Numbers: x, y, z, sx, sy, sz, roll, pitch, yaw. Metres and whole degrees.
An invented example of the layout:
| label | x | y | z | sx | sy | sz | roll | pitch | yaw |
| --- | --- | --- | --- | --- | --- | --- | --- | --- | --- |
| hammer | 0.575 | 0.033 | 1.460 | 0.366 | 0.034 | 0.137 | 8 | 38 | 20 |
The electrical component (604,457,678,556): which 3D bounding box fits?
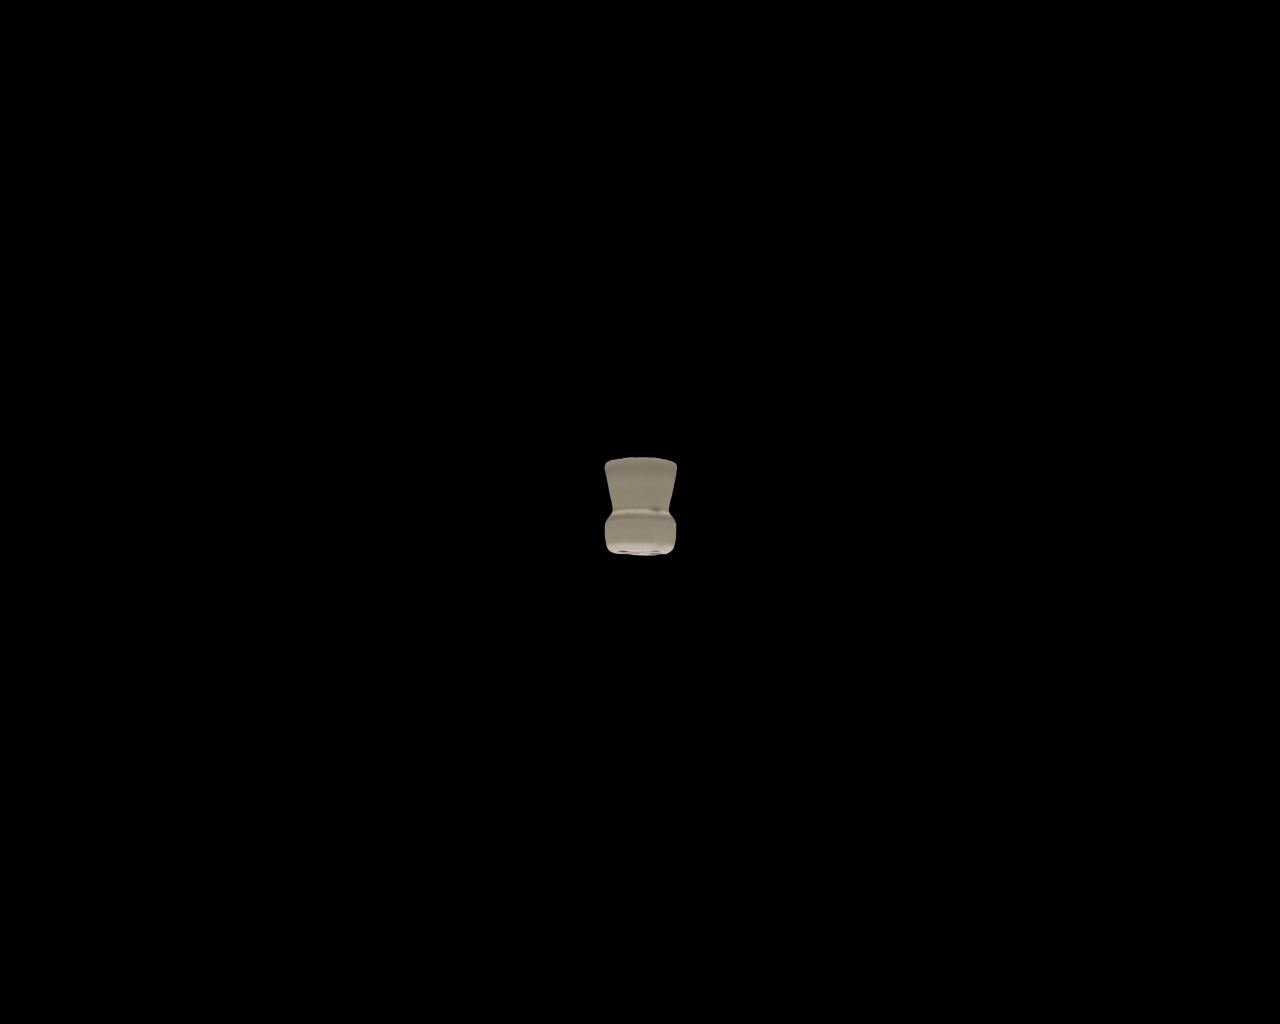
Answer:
| label | x | y | z | sx | sy | sz | roll | pitch | yaw |
| --- | --- | --- | --- | --- | --- | --- | --- | --- | --- |
| electrical component | 0.001 | -0.003 | 0.650 | 0.045 | 0.055 | 0.045 | 0 | -7 | 0 |
